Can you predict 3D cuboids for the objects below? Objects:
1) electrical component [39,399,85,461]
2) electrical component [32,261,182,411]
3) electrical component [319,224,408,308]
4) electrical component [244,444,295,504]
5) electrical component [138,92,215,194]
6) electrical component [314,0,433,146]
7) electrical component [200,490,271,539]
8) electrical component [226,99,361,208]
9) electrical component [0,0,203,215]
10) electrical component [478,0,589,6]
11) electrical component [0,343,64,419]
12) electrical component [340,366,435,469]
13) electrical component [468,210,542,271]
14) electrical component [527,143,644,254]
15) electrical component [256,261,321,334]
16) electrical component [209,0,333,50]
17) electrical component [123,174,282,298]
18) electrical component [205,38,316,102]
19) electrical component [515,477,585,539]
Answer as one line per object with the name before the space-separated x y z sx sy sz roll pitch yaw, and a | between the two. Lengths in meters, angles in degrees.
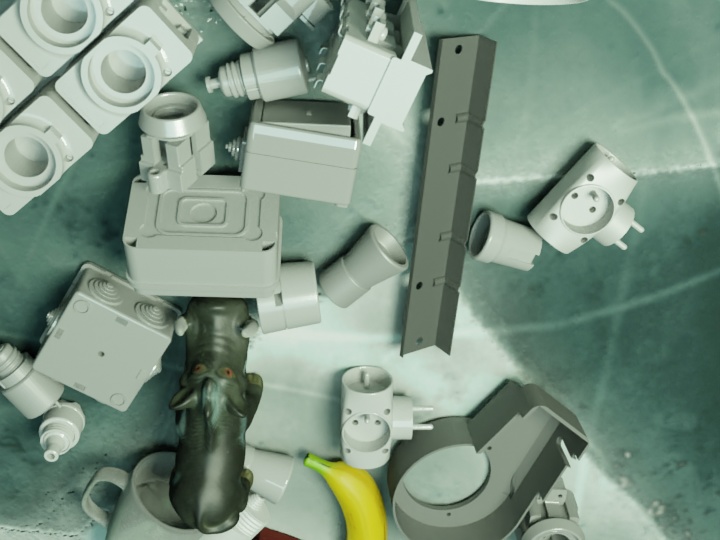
electrical component | -0.251 0.137 0.897 0.035 0.061 0.035 -1 117 -2
electrical component | -0.204 0.056 0.864 0.100 0.048 0.099 29 113 -16
electrical component | 0.000 0.000 0.847 0.065 0.044 0.044 -38 112 22
electrical component | -0.095 0.171 0.933 0.065 0.044 0.044 23 114 -8
electrical component | -0.134 -0.095 0.778 0.048 0.066 0.055 18 132 20
electrical component | 0.008 -0.144 0.727 0.063 0.121 0.078 22 114 -10
electrical component | -0.113 0.226 0.958 0.043 0.043 0.081 37 111 -19
electrical component | -0.049 -0.091 0.786 0.096 0.061 0.061 9 117 -6
electrical component | -0.218 -0.136 0.758 0.186 0.060 0.105 -37 113 16
electrical component | 0.106 -0.204 0.716 0.099 0.099 0.064 3 111 -3
electrical component | -0.279 0.087 0.882 0.040 0.040 0.078 -31 114 13
electrical component | 0.023 0.125 0.910 0.079 0.044 0.077 1 117 -2
electrical component | 0.114 -0.021 0.841 0.046 0.040 0.040 16 116 -17
electrical component | 0.184 -0.045 0.828 0.079 0.044 0.077 35 111 -18
electrical component | -0.057 0.020 0.849 0.047 0.055 0.055 -7 117 -2
electrical component | -0.066 -0.189 0.737 0.057 0.058 0.078 -41 115 14
electrical component | -0.116 -0.025 0.804 0.113 0.078 0.057 2 141 -3
electrical component | -0.072 -0.140 0.772 0.078 0.040 0.040 -11 117 4
electrical component | 0.169 0.233 0.964 0.058 0.057 0.078 4 117 -4
